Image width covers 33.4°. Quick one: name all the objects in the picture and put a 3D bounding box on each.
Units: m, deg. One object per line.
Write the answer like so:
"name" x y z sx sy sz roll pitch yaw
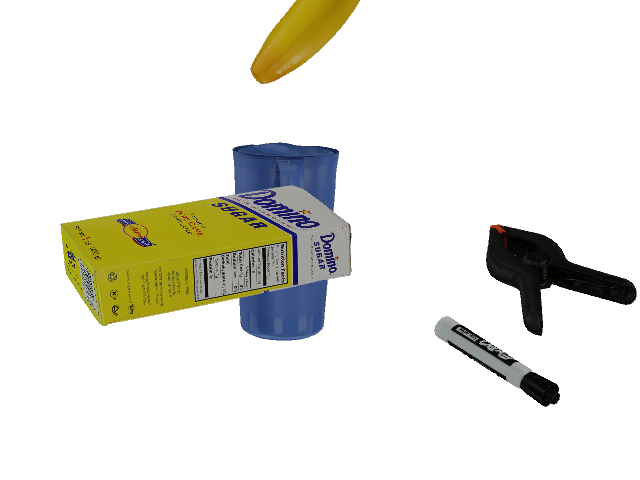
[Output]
"clamp" 0.230 0.031 1.067 0.120 0.039 0.171 -7 33 -15
"sugar box" -0.077 0.005 0.721 0.176 0.048 0.093 -14 26 -22
"pitcher" -0.046 0.000 1.344 0.145 0.243 0.148 10 14 38
"marker" 0.133 0.091 0.808 0.020 0.020 0.121 0 22 -39
"banana" 0.008 -0.190 0.757 0.070 0.197 0.037 -10 -40 39
